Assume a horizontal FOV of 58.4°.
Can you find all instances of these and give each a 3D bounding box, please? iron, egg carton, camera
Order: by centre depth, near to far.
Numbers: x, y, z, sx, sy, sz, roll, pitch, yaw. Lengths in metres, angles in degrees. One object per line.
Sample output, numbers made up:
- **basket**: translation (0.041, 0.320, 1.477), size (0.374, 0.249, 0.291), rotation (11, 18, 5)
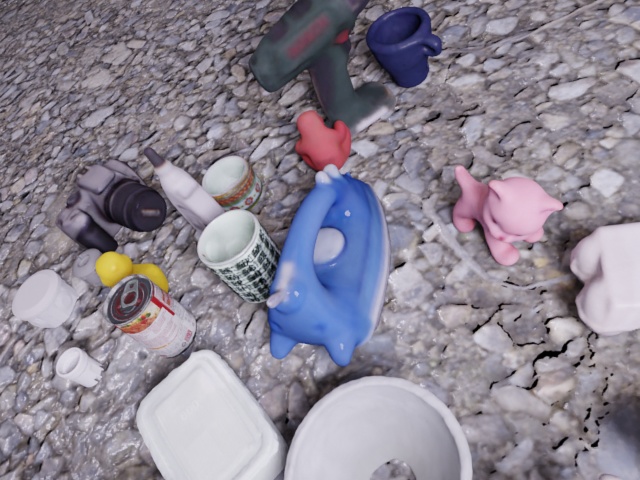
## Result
- **egg carton**: translation (0.310, 0.035, 0.519), size (0.150, 0.070, 0.107), rotation (-8, 54, 21)
- **iron**: translation (0.006, 0.002, 0.644), size (0.118, 0.142, 0.258), rotation (0, 57, 26)
- **camera**: translation (-0.311, -0.050, 0.865), size (0.136, 0.101, 0.143), rotation (19, 67, 35)

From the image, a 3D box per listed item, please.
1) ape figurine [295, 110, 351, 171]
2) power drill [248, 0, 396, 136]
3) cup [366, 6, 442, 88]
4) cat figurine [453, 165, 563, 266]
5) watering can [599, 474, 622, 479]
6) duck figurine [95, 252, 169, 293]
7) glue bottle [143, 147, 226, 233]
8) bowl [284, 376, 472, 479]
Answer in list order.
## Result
- **ape figurine**: translation (-0.001, -0.141, 0.784), size (0.077, 0.092, 0.076), rotation (-12, 53, 19)
- **power drill**: translation (0.027, -0.250, 0.771), size (0.229, 0.209, 0.075), rotation (-35, 49, 0)
- **cup**: translation (0.130, -0.260, 0.803), size (0.117, 0.095, 0.092), rotation (32, 74, 39)
- **cat figurine**: translation (0.188, -0.037, 0.599), size (0.067, 0.118, 0.127), rotation (-41, 49, -5)
- **watering can**: translation (0.177, 0.237, 0.355), size (0.100, 0.195, 0.173), rotation (-16, 51, 16)
- **duck figurine**: translation (-0.263, 0.051, 0.778), size (0.104, 0.086, 0.077), rotation (22, 69, 36)
- **glue bottle**: translation (-0.177, -0.063, 0.760), size (0.077, 0.174, 0.037), rotation (21, 68, 36)
- **bowl**: translation (0.057, 0.212, 0.512), size (0.167, 0.075, 0.167), rotation (-13, 52, 18)
